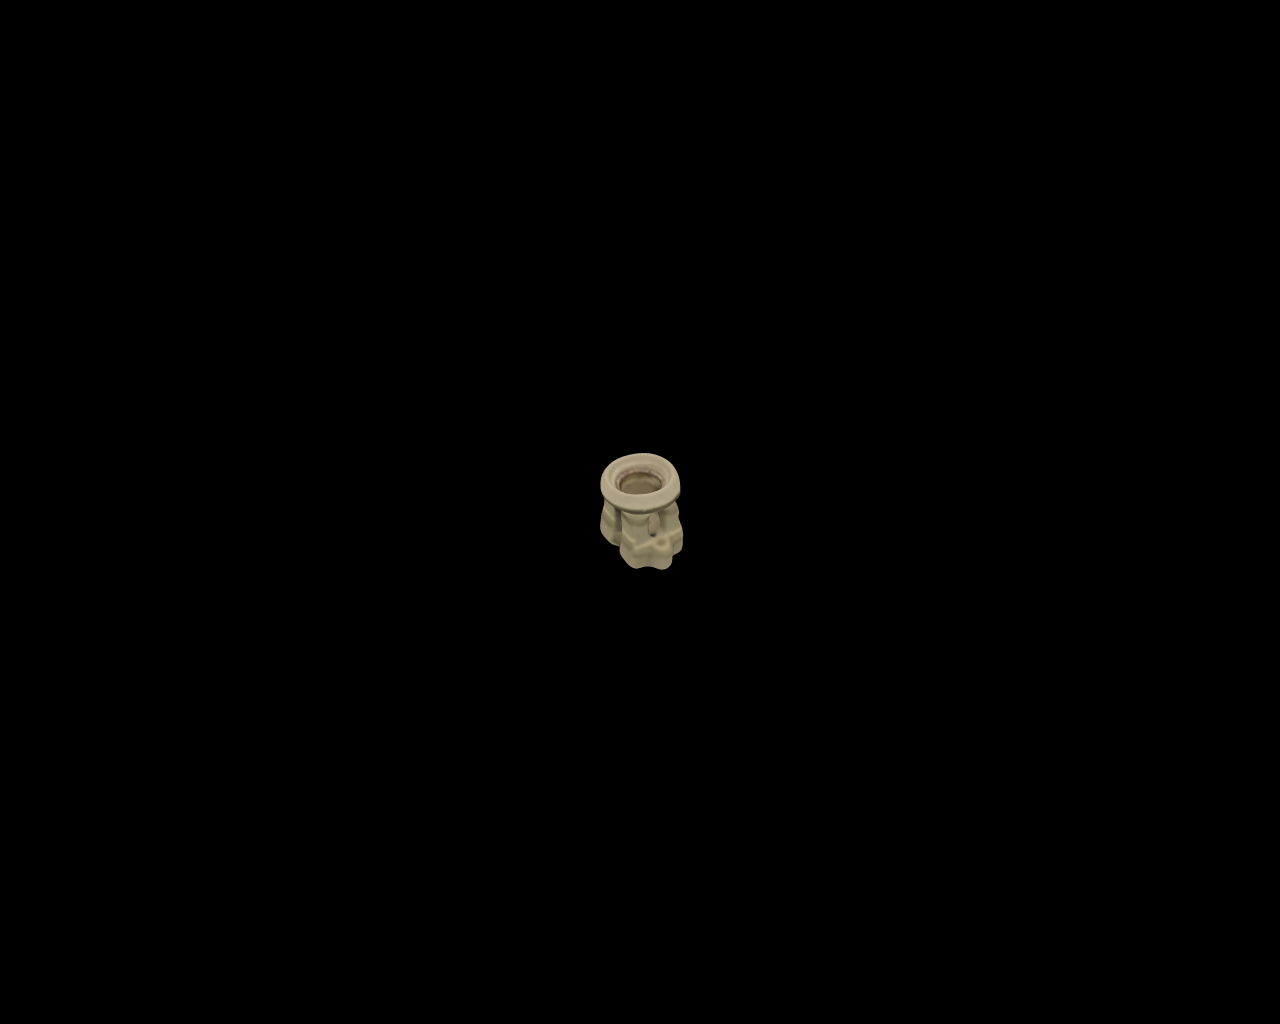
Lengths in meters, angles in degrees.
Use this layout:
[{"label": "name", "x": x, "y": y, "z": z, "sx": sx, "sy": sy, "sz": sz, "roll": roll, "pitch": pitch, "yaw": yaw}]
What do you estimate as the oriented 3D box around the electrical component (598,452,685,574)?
[{"label": "electrical component", "x": 0.001, "y": -0.003, "z": 0.650, "sx": 0.048, "sy": 0.055, "sz": 0.066, "roll": -22, "pitch": 45, "yaw": -23}]
